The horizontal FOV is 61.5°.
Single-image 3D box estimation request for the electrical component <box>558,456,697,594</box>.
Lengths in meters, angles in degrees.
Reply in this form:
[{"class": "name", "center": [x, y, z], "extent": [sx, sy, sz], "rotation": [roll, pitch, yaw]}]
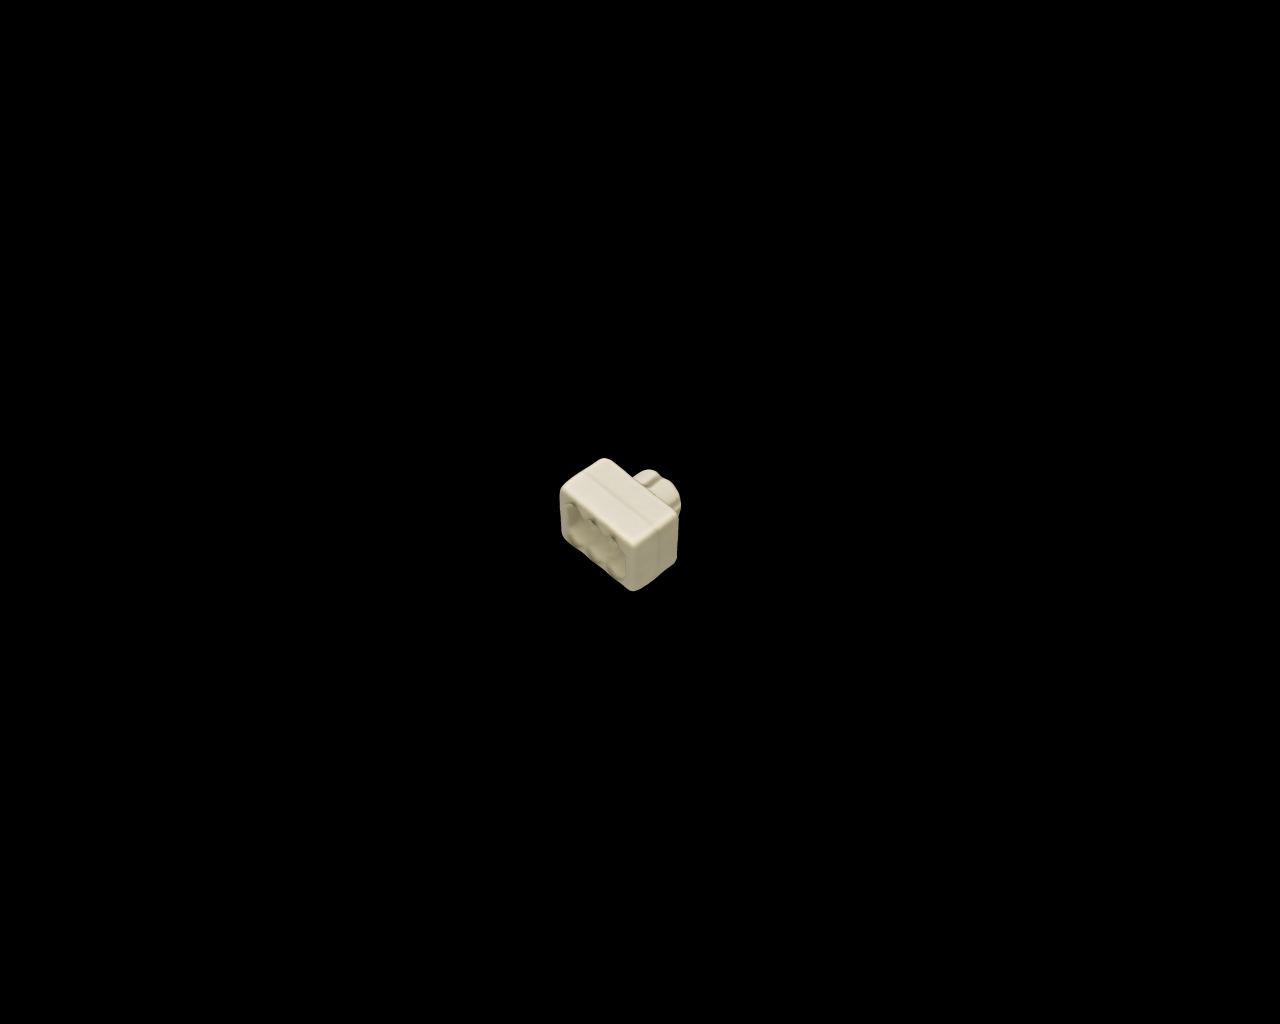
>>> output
[{"class": "electrical component", "center": [0.001, -0.003, 0.650], "extent": [0.077, 0.047, 0.066], "rotation": [-36, 58, -27]}]
